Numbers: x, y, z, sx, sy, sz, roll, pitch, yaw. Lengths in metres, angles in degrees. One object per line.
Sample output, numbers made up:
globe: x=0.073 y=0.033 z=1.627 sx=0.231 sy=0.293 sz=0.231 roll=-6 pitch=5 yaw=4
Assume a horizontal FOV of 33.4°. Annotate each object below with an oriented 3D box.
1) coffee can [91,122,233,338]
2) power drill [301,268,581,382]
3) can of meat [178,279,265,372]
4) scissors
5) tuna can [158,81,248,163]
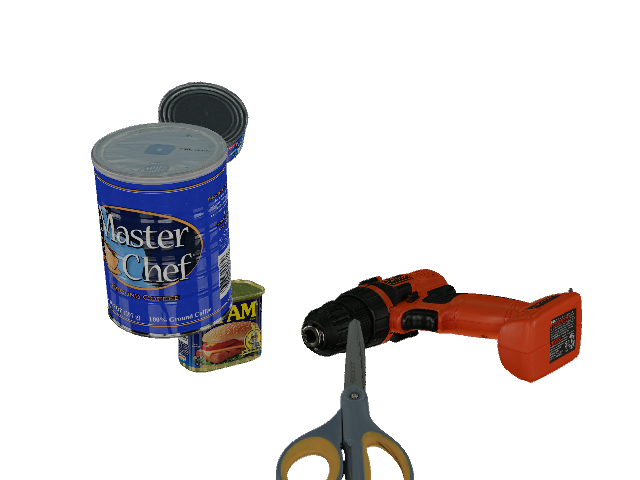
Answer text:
coffee can: x=-0.122 y=-0.009 z=0.840 sx=0.103 sy=0.140 sz=0.103 roll=0 pitch=28 yaw=0
power drill: x=0.101 y=0.067 z=0.865 sx=0.188 sy=0.057 sz=0.184 roll=9 pitch=17 yaw=37
can of meat: x=-0.115 y=0.097 z=1.221 sx=0.101 sy=0.084 sz=0.058 roll=-10 pitch=19 yaw=-35
scissors: x=0.006 y=0.118 z=0.729 sx=0.096 sy=0.016 sz=0.202 roll=-6 pitch=32 yaw=-12
tuna can: x=-0.114 y=-0.111 z=1.029 sx=0.086 sy=0.086 sz=0.034 roll=0 pitch=-36 yaw=-12
